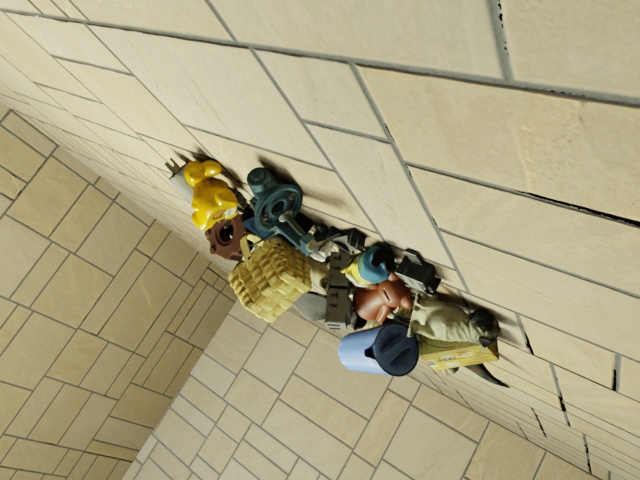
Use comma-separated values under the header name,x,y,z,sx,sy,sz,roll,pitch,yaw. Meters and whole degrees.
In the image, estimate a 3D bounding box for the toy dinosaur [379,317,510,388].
name,x,y,z,sx,sy,sz,roll,pitch,yaw
toy dinosaur,0.338,0.288,1.503,0.405,0.131,0.192,18,163,26

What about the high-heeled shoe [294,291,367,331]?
name,x,y,z,sx,sy,sz,roll,pitch,yaw
high-heeled shoe,0.026,0.188,1.547,0.249,0.086,0.145,31,-166,-2

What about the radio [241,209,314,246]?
name,x,y,z,sx,sy,sz,roll,pitch,yaw
radio,-0.116,-0.043,1.394,0.131,0.073,0.230,36,165,-14

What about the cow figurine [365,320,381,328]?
name,x,y,z,sx,sy,sz,roll,pitch,yaw
cow figurine,0.107,0.235,1.709,0.195,0.085,0.127,18,-160,-17

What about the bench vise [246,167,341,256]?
name,x,y,z,sx,sy,sz,roll,pitch,yaw
bench vise,-0.077,-0.041,1.155,0.241,0.129,0.223,45,156,31

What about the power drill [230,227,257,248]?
name,x,y,z,sx,sy,sz,roll,pitch,yaw
power drill,-0.188,-0.002,1.687,0.232,0.086,0.207,27,-179,36

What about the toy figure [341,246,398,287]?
name,x,y,z,sx,sy,sz,roll,pitch,yaw
toy figure,0.119,0.057,1.208,0.082,0.089,0.180,45,158,1

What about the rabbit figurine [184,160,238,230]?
name,x,y,z,sx,sy,sz,roll,pitch,yaw
rabbit figurine,-0.295,-0.134,1.362,0.173,0.122,0.162,58,163,20

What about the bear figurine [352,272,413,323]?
name,x,y,z,sx,sy,sz,roll,pitch,yaw
bear figurine,0.168,0.125,1.325,0.120,0.132,0.196,57,139,6

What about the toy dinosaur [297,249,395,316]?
name,x,y,z,sx,sy,sz,roll,pitch,yaw
toy dinosaur,0.030,0.108,1.572,0.472,0.105,0.198,32,173,5

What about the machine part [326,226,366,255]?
name,x,y,z,sx,sy,sz,roll,pitch,yaw
machine part,0.061,0.002,1.226,0.084,0.039,0.139,41,167,-15

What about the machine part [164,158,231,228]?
name,x,y,z,sx,sy,sz,roll,pitch,yaw
machine part,-0.335,-0.131,1.494,0.243,0.079,0.079,47,163,-18

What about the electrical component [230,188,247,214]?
name,x,y,z,sx,sy,sz,roll,pitch,yaw
electrical component,-0.241,-0.112,1.482,0.078,0.045,0.102,26,166,17

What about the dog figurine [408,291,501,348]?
name,x,y,z,sx,sy,sz,roll,pitch,yaw
dog figurine,0.307,0.183,1.234,0.191,0.121,0.172,12,-163,9

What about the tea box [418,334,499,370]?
name,x,y,z,sx,sy,sz,roll,pitch,yaw
tea box,0.337,0.258,1.308,0.170,0.068,0.098,-17,139,28

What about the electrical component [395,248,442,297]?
name,x,y,z,sx,sy,sz,roll,pitch,yaw
electrical component,0.201,0.066,1.121,0.075,0.048,0.119,22,166,34

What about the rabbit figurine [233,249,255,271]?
name,x,y,z,sx,sy,sz,roll,pitch,yaw
rabbit figurine,-0.147,0.084,1.561,0.159,0.121,0.170,43,-163,-2

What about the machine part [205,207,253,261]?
name,x,y,z,sx,sy,sz,roll,pitch,yaw
machine part,-0.261,-0.024,1.575,0.180,0.179,0.056,22,-172,37

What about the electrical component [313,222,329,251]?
name,x,y,z,sx,sy,sz,roll,pitch,yaw
electrical component,-0.003,-0.004,1.290,0.021,0.063,0.094,25,167,25
